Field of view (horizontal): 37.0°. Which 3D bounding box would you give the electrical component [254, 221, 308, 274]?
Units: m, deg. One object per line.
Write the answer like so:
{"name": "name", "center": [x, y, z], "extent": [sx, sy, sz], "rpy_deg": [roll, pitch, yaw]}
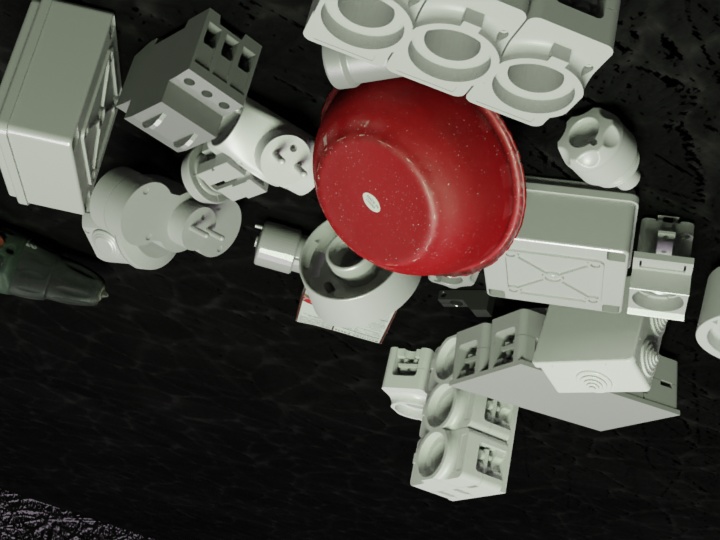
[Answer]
{"name": "electrical component", "center": [-0.057, -0.016, 0.942], "extent": [0.078, 0.040, 0.040], "rpy_deg": [16, 156, -4]}

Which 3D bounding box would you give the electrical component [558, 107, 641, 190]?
{"name": "electrical component", "center": [0.161, -0.074, 0.699], "extent": [0.043, 0.043, 0.062], "rpy_deg": [-9, 149, 40]}

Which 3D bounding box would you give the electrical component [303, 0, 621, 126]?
{"name": "electrical component", "center": [0.054, -0.141, 0.587], "extent": [0.150, 0.061, 0.089], "rpy_deg": [19, 155, -11]}

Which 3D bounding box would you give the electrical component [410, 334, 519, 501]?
{"name": "electrical component", "center": [0.105, 0.144, 1.068], "extent": [0.062, 0.150, 0.089], "rpy_deg": [24, 154, -23]}

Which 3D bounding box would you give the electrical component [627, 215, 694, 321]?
{"name": "electrical component", "center": [0.224, -0.002, 0.796], "extent": [0.042, 0.063, 0.081], "rpy_deg": [9, 155, 15]}

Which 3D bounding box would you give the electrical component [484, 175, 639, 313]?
{"name": "electrical component", "center": [0.149, -0.018, 0.808], "extent": [0.109, 0.056, 0.108], "rpy_deg": [8, 155, 14]}

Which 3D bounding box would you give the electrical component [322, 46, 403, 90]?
{"name": "electrical component", "center": [0.005, -0.133, 0.659], "extent": [0.046, 0.040, 0.040], "rpy_deg": [-3, 151, 22]}

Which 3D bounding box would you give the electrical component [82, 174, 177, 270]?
{"name": "electrical component", "center": [-0.191, -0.041, 0.912], "extent": [0.051, 0.080, 0.080], "rpy_deg": [4, 155, 32]}

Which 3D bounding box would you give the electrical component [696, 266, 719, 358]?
{"name": "electrical component", "center": [0.314, 0.028, 0.816], "extent": [0.108, 0.060, 0.108], "rpy_deg": [11, 156, 5]}

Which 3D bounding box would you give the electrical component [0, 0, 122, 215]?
{"name": "electrical component", "center": [-0.204, -0.110, 0.734], "extent": [0.056, 0.108, 0.108], "rpy_deg": [12, 156, -4]}

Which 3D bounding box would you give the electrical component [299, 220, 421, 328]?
{"name": "electrical component", "center": [0.000, 0.000, 0.883], "extent": [0.099, 0.099, 0.064], "rpy_deg": [3, 147, 23]}

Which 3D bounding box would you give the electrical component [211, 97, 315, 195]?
{"name": "electrical component", "center": [-0.059, -0.083, 0.765], "extent": [0.077, 0.044, 0.079], "rpy_deg": [29, -170, -29]}

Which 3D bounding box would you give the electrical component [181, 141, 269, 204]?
{"name": "electrical component", "center": [-0.104, -0.078, 0.827], "extent": [0.055, 0.048, 0.066], "rpy_deg": [-16, 143, 35]}

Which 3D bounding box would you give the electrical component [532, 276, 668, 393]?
{"name": "electrical component", "center": [0.201, 0.055, 0.891], "extent": [0.100, 0.099, 0.048], "rpy_deg": [-6, 136, 37]}

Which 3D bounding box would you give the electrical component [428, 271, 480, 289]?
{"name": "electrical component", "center": [0.075, -0.020, 0.836], "extent": [0.043, 0.062, 0.043], "rpy_deg": [11, 156, 5]}

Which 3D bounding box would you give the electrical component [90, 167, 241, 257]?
{"name": "electrical component", "center": [-0.140, -0.039, 0.855], "extent": [0.074, 0.052, 0.138], "rpy_deg": [26, -171, 31]}

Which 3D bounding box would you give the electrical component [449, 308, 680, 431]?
{"name": "electrical component", "center": [0.192, 0.092, 1.001], "extent": [0.186, 0.060, 0.105], "rpy_deg": [19, 156, -26]}

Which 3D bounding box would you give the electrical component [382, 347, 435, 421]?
{"name": "electrical component", "center": [0.066, 0.128, 1.168], "extent": [0.050, 0.055, 0.089], "rpy_deg": [0, 152, 28]}
